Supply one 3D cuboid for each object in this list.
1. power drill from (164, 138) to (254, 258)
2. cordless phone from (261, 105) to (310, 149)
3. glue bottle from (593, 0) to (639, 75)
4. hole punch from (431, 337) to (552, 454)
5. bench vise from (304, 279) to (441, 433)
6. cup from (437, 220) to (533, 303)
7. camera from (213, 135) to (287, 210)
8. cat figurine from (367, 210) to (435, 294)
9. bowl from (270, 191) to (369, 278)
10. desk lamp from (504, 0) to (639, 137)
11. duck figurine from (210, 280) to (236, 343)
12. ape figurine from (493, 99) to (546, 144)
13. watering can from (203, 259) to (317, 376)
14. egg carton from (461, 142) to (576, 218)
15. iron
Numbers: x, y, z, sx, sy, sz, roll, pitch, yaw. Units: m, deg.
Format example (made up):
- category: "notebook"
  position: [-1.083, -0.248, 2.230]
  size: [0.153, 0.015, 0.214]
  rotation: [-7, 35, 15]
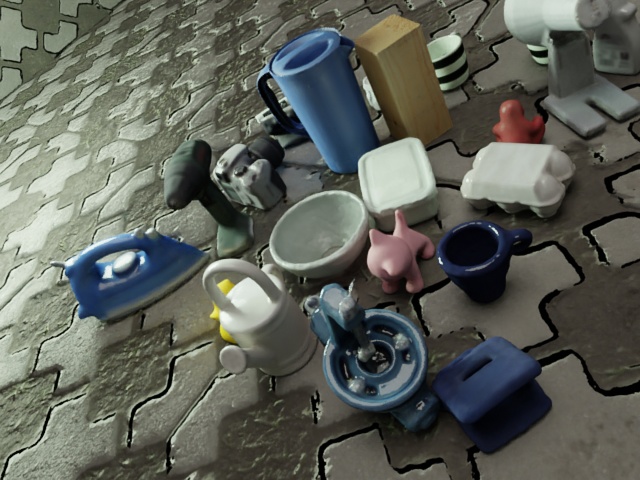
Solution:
- category: "power drill"
  position: [-0.197, -0.070, 1.007]
  size: [0.075, 0.209, 0.229]
  rotation: [-24, 41, 9]
- category: "cordless phone"
  position: [-0.067, -0.294, 1.174]
  size: [0.147, 0.186, 0.094]
  rotation: [-21, 41, 11]
- category: "glue bottle"
  position: [0.468, -0.345, 0.905]
  size: [0.037, 0.174, 0.077]
  rotation: [-44, 42, -15]
- category: "hole punch"
  position: [0.181, 0.160, 0.631]
  size: [0.109, 0.091, 0.100]
  rotation: [-35, 40, -4]
- category: "bench vise"
  position: [0.029, 0.117, 0.667]
  size: [0.206, 0.220, 0.122]
  rotation: [13, 57, 40]
- category: "cup"
  position: [0.218, 0.032, 0.736]
  size: [0.117, 0.095, 0.091]
  rotation: [-19, 41, 14]
- category: "camera"
  position: [-0.126, -0.146, 1.125]
  size: [0.142, 0.101, 0.137]
  rotation: [20, 61, 43]
- category: "cat figurine"
  position: [0.106, 0.016, 0.803]
  size: [0.067, 0.118, 0.128]
  rotation: [-3, 48, 30]
- category: "bowl"
  position: [0.008, 0.003, 0.910]
  size: [0.167, 0.075, 0.167]
  rotation: [-17, 42, 16]
- category: "desk lamp"
  position: [0.387, -0.304, 0.881]
  size: [0.118, 0.214, 0.203]
  rotation: [-28, 40, 4]
- category: "duck figurine"
  position: [-0.133, 0.097, 0.893]
  size: [0.077, 0.086, 0.105]
  rotation: [4, 51, 34]
- category: "ape figurine"
  position: [0.308, -0.181, 0.900]
  size: [0.077, 0.092, 0.076]
  rotation: [9, 54, 37]
- category: "watering can"
  position: [-0.085, 0.100, 0.775]
  size: [0.101, 0.195, 0.172]
  rotation: [-25, 40, 8]
- category: "egg carton"
  position: [0.287, -0.089, 0.836]
  size: [0.149, 0.070, 0.107]
  rotation: [10, 55, 38]
- category: "iron"
  position: [-0.346, 0.040, 1.039]
  size: [0.258, 0.142, 0.118]
  rotation: [-25, 40, 7]
